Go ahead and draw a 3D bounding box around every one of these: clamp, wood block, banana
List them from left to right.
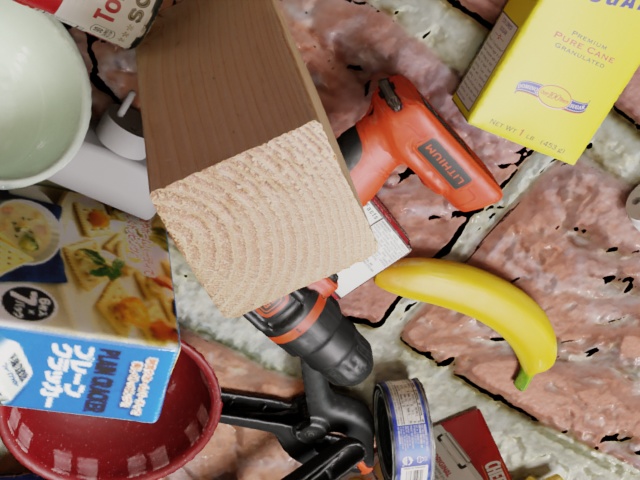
[{"bbox_3d":[-0.043,-0.063,0.605,0.091,0.206,0.090,-25,125,4],"label":"wood block"},{"bbox_3d":[-0.055,0.228,0.852,0.210,0.164,0.036,-6,140,46],"label":"clamp"},{"bbox_3d":[-0.005,0.133,0.845,0.171,0.039,0.120,31,129,-33],"label":"clamp"},{"bbox_3d":[0.128,0.059,0.829,0.070,0.037,0.197,-44,121,15],"label":"banana"}]

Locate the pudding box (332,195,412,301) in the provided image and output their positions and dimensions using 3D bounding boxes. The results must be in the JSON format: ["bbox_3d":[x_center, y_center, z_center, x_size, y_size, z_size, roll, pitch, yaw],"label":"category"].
[{"bbox_3d":[-0.005,0.001,0.761,0.113,0.039,0.090,-35,121,9],"label":"pudding box"}]

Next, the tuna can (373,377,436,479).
[{"bbox_3d":[0.066,0.154,0.850,0.033,0.086,0.086,-5,124,-7],"label":"tuna can"}]

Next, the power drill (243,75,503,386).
[{"bbox_3d":[0.025,-0.002,0.706,0.188,0.057,0.184,-39,119,11],"label":"power drill"}]

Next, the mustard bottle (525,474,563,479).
[{"bbox_3d":[0.138,0.269,0.940,0.191,0.058,0.096,-34,85,-8],"label":"mustard bottle"}]

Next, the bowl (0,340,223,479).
[{"bbox_3d":[-0.155,0.110,0.789,0.162,0.055,0.162,-6,124,-9],"label":"bowl"}]

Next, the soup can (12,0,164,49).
[{"bbox_3d":[-0.142,-0.158,0.605,0.102,0.068,0.069,21,117,-25],"label":"soup can"}]

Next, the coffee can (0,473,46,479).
[{"bbox_3d":[-0.251,0.231,0.821,0.140,0.103,0.103,1,123,-13],"label":"coffee can"}]

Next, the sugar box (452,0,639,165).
[{"bbox_3d":[0.171,-0.143,0.698,0.093,0.048,0.176,17,119,-22],"label":"sugar box"}]

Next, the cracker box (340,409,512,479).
[{"bbox_3d":[0.065,0.253,0.869,0.214,0.164,0.072,-24,127,4],"label":"cracker box"}]
